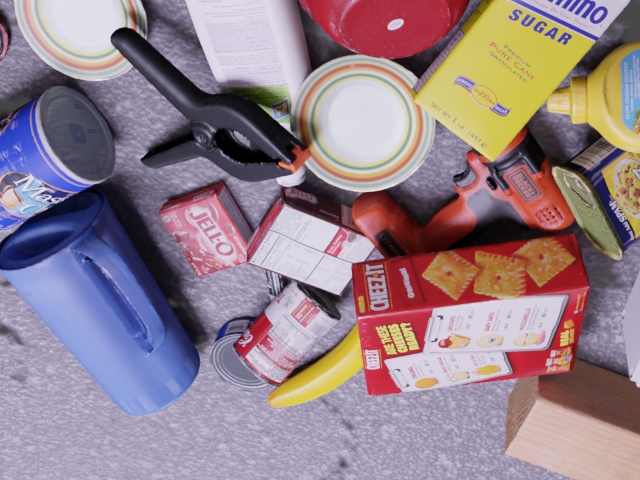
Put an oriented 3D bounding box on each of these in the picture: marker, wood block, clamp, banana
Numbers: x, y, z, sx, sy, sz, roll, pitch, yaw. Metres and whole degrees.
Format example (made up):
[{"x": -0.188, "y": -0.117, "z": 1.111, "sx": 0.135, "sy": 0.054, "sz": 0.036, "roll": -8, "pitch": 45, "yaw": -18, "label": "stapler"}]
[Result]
[{"x": -0.049, "y": 0.040, "z": 1.148, "sx": 0.020, "sy": 0.020, "sz": 0.121, "roll": 1, "pitch": 124, "yaw": 13, "label": "marker"}, {"x": 0.310, "y": 0.203, "z": 1.131, "sx": 0.206, "sy": 0.090, "sz": 0.090, "roll": 20, "pitch": 126, "yaw": 0, "label": "wood block"}, {"x": -0.106, "y": -0.113, "z": 0.992, "sx": 0.210, "sy": 0.036, "sz": 0.164, "roll": 17, "pitch": 141, "yaw": 30, "label": "clamp"}, {"x": 0.018, "y": 0.128, "z": 1.174, "sx": 0.069, "sy": 0.037, "sz": 0.198, "roll": 18, "pitch": 131, "yaw": -28, "label": "banana"}]

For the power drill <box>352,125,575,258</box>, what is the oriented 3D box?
[{"x": 0.125, "y": -0.051, "z": 1.019, "sx": 0.188, "sy": 0.057, "sz": 0.184, "roll": -30, "pitch": 109, "yaw": 30, "label": "power drill"}]

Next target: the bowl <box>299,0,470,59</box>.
[{"x": 0.060, "y": -0.201, "z": 0.889, "sx": 0.162, "sy": 0.055, "sz": 0.162, "roll": -3, "pitch": 150, "yaw": -2, "label": "bowl"}]

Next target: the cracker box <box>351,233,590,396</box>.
[{"x": 0.144, "y": 0.075, "z": 1.042, "sx": 0.213, "sy": 0.072, "sz": 0.164, "roll": -7, "pitch": 145, "yaw": 2, "label": "cracker box"}]

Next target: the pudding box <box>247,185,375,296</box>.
[{"x": -0.007, "y": 0.001, "z": 1.085, "sx": 0.113, "sy": 0.039, "sz": 0.090, "roll": 22, "pitch": 128, "yaw": -17, "label": "pudding box"}]

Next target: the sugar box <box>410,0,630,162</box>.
[{"x": 0.167, "y": -0.164, "z": 0.906, "sx": 0.093, "sy": 0.048, "sz": 0.176, "roll": 35, "pitch": 108, "yaw": -12, "label": "sugar box"}]

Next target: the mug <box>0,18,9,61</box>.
[{"x": -0.360, "y": -0.186, "z": 1.031, "sx": 0.117, "sy": 0.093, "sz": 0.081, "roll": -17, "pitch": 133, "yaw": -19, "label": "mug"}]

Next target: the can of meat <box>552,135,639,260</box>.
[{"x": 0.272, "y": -0.048, "z": 0.965, "sx": 0.084, "sy": 0.057, "sz": 0.102, "roll": -37, "pitch": 115, "yaw": -6, "label": "can of meat"}]

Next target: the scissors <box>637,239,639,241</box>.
[{"x": 0.365, "y": -0.053, "z": 0.986, "sx": 0.202, "sy": 0.016, "sz": 0.096, "roll": -12, "pitch": 119, "yaw": 21, "label": "scissors"}]

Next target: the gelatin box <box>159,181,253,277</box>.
[{"x": -0.116, "y": -0.010, "z": 1.122, "sx": 0.073, "sy": 0.030, "sz": 0.089, "roll": -17, "pitch": 119, "yaw": 23, "label": "gelatin box"}]

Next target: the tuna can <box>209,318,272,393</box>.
[{"x": -0.080, "y": 0.130, "z": 1.209, "sx": 0.086, "sy": 0.033, "sz": 0.086, "roll": 6, "pitch": 126, "yaw": 9, "label": "tuna can"}]

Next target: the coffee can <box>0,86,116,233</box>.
[{"x": -0.291, "y": -0.079, "z": 1.071, "sx": 0.140, "sy": 0.102, "sz": 0.102, "roll": -23, "pitch": 116, "yaw": 27, "label": "coffee can"}]

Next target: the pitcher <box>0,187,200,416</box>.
[{"x": -0.224, "y": 0.075, "z": 1.143, "sx": 0.145, "sy": 0.149, "sz": 0.242, "roll": -23, "pitch": 120, "yaw": 12, "label": "pitcher"}]

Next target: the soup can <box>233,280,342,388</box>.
[{"x": -0.034, "y": 0.097, "z": 1.132, "sx": 0.068, "sy": 0.068, "sz": 0.102, "roll": 40, "pitch": 98, "yaw": -15, "label": "soup can"}]

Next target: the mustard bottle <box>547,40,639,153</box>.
[{"x": 0.291, "y": -0.123, "z": 0.908, "sx": 0.192, "sy": 0.058, "sz": 0.096, "roll": -1, "pitch": 83, "yaw": 12, "label": "mustard bottle"}]

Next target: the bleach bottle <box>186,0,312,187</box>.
[{"x": -0.059, "y": -0.160, "z": 0.985, "sx": 0.103, "sy": 0.068, "sz": 0.251, "roll": 2, "pitch": 128, "yaw": 21, "label": "bleach bottle"}]
